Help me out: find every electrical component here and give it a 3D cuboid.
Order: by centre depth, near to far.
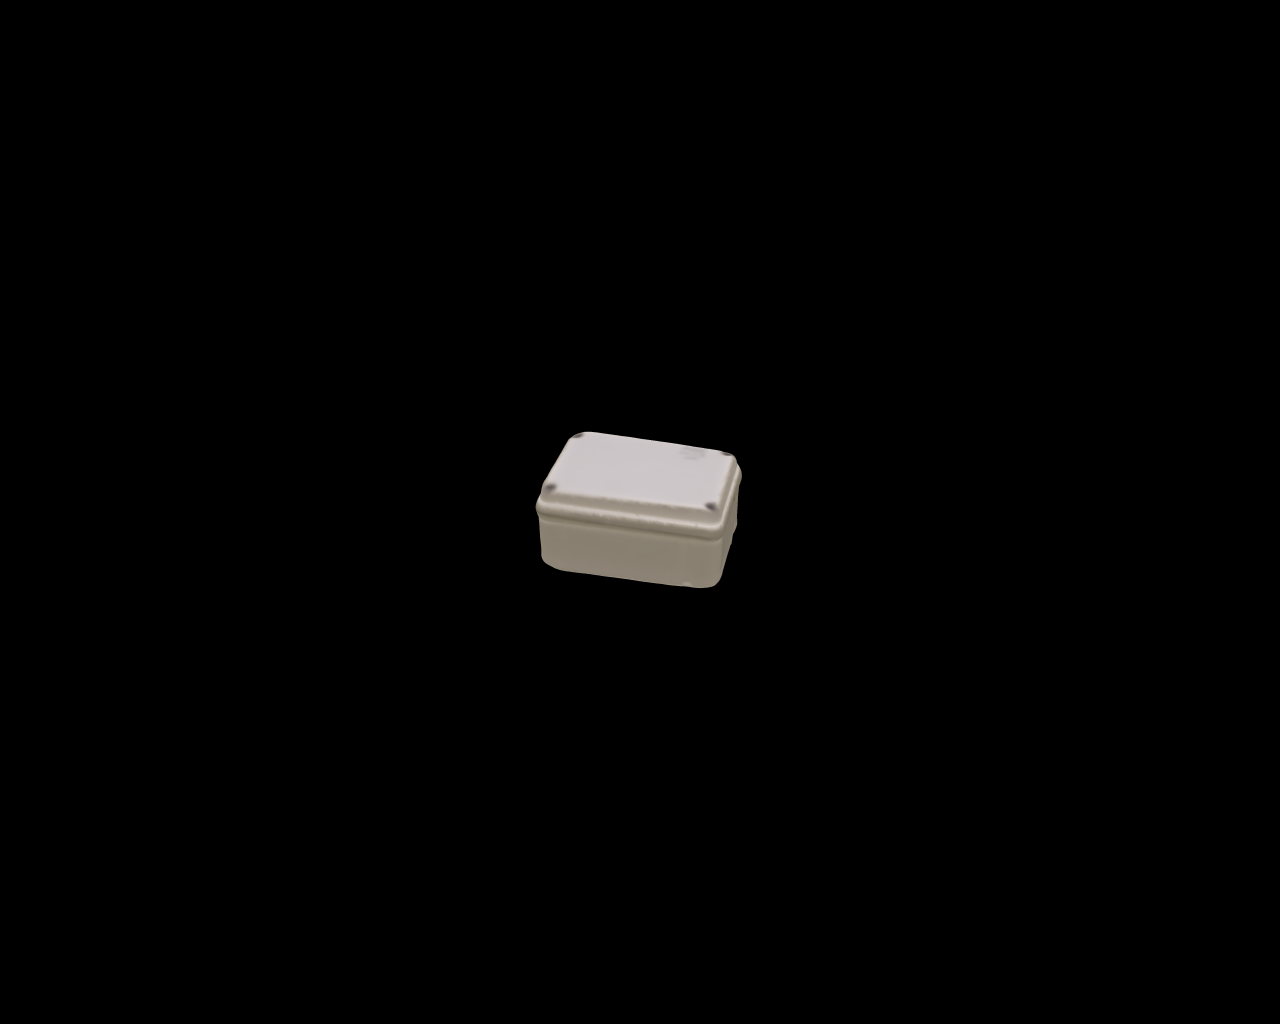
[{"bbox_3d":[0.001,-0.003,0.650,0.113,0.057,0.078,8,36,11],"label":"electrical component"}]
